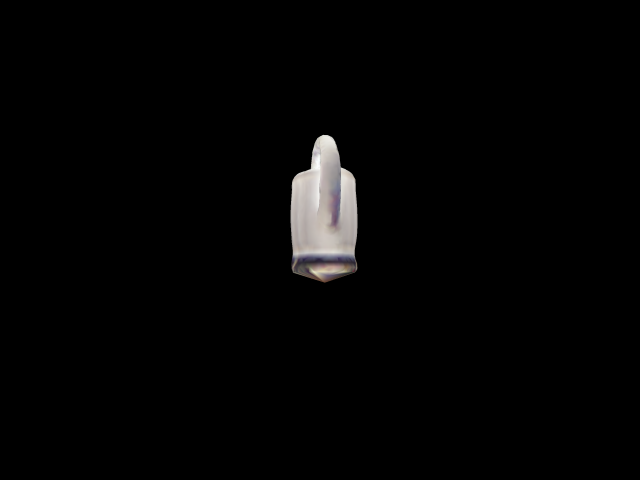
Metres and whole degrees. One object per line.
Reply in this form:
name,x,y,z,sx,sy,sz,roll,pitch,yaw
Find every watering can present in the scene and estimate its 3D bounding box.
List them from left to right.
watering can,0.003,-0.043,0.850,0.104,0.226,0.346,1,-5,-4
